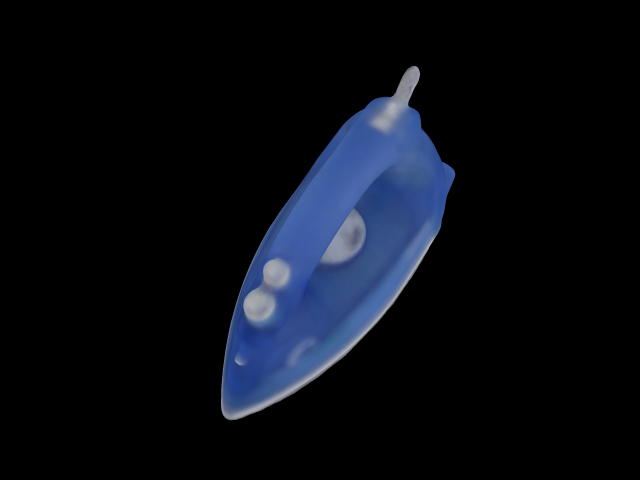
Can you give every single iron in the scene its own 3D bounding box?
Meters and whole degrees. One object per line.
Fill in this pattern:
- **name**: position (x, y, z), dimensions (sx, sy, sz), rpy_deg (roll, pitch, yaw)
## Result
- **iron**: position (0.004, 0.001, 0.400), dimensions (0.118, 0.141, 0.259), rpy_deg (29, 66, 14)
